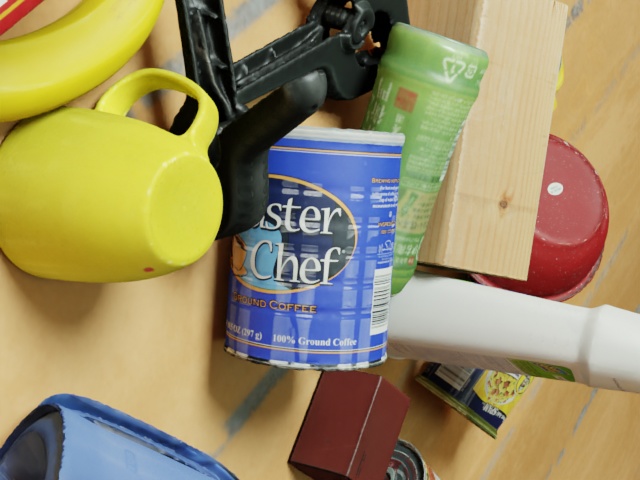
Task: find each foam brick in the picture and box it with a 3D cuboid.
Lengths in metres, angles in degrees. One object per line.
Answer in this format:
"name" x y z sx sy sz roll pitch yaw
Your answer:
"foam brick" 0.022 0.137 0.767 0.053 0.051 0.078 46 59 -48

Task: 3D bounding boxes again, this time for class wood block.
"wood block" 0.109 -0.080 0.793 0.090 0.090 0.206 10 88 -36

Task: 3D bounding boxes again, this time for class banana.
"banana" -0.130 -0.101 0.517 0.197 0.037 0.069 -50 122 -38

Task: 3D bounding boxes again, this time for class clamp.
"clamp" -0.045 -0.055 0.569 0.039 0.120 0.171 -17 136 -26
"clamp" 0.015 -0.152 0.682 0.209 0.036 0.165 0 115 -62

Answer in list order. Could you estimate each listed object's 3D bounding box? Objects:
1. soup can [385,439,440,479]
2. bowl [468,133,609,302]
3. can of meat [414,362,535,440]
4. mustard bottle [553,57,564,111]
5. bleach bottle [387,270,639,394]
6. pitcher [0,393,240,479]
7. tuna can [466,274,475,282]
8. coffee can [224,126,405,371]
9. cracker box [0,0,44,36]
"soup can" 0.066 0.207 0.830 0.068 0.069 0.102 -63 142 -25
"bowl" 0.179 -0.030 0.875 0.162 0.055 0.162 7 69 -19
"can of meat" 0.138 0.110 0.900 0.084 0.058 0.102 -53 141 -3
"mustard bottle" 0.171 -0.177 0.912 0.096 0.058 0.191 -52 136 -42
"bleach bottle" 0.145 0.067 0.753 0.102 0.251 0.068 27 75 -54
"pitcher" -0.055 0.176 0.524 0.242 0.145 0.149 28 70 -25
"tuna can" 0.173 0.029 0.931 0.086 0.086 0.033 -56 140 -32
"coffee can" -0.004 0.001 0.656 0.102 0.103 0.140 -4 100 -55
"cracker box" -0.160 -0.181 0.377 0.164 0.072 0.213 -50 122 -29
